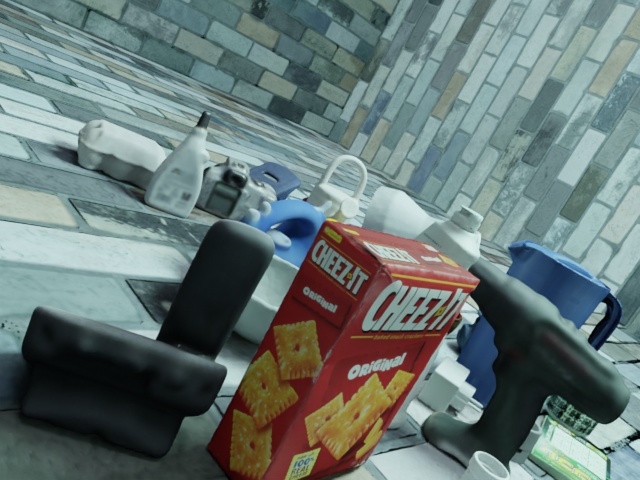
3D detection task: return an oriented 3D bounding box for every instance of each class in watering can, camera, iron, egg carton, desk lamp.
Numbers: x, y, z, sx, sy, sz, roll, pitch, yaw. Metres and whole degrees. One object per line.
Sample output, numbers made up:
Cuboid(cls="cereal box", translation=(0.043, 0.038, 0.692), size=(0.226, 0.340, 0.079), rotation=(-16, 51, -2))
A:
Cuboid(cls="watering can", translation=(0.032, -0.076, 1.156), size=(0.101, 0.194, 0.172), rotation=(15, 19, -43))
Cuboid(cls="camera", translation=(-0.157, -0.101, 1.072), size=(0.143, 0.101, 0.136), rotation=(23, 15, -21))
Cuboid(cls="iron", translation=(-0.068, -0.001, 0.807), size=(0.118, 0.141, 0.259), rotation=(35, 15, 23))
Cuboid(cls="egg carton", translation=(-0.328, -0.142, 0.956), size=(0.151, 0.069, 0.107), rotation=(20, 16, -30))
Cuboid(cls="desk lamp", translation=(0.132, 0.050, 0.866), size=(0.203, 0.213, 0.118), rotation=(32, 14, 15))

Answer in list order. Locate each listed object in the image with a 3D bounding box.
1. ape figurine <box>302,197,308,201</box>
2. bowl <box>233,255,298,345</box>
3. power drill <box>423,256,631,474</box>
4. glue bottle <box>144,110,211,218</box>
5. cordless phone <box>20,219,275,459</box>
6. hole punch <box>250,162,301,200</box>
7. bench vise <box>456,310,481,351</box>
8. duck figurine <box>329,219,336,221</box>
Cuboid(cls="ape figurine", translation=(-0.003, -0.082, 1.320), size=(0.077, 0.092, 0.076), rotation=(31, 14, 12))
Cuboid(cls="bowl", translation=(-0.065, 0.077, 0.677), size=(0.167, 0.074, 0.167), rotation=(27, 14, -7))
Cuboid(cls="power drill", translation=(0.210, 0.156, 0.650), size=(0.229, 0.208, 0.076), rotation=(32, 14, 14))
Cuboid(cls="glue bottle", translation=(-0.210, -0.123, 0.902), size=(0.078, 0.173, 0.037), rotation=(22, 15, -25))
Cuboid(cls="cordless phone", translation=(-0.125, 0.052, 0.424), size=(0.148, 0.185, 0.094), rotation=(23, 15, -21))
Cuboid(cls="hole punch", translation=(-0.110, -0.118, 1.244), size=(0.108, 0.091, 0.101), rotation=(35, 15, 23))
Cuboid(cls="bench vise", translation=(0.371, 0.141, 0.991), size=(0.208, 0.219, 0.121), rotation=(24, 15, -16))
Cuboid(cls="duck figurine", translation=(0.010, 0.004, 1.055), size=(0.078, 0.086, 0.104), rotation=(21, 16, -28))
